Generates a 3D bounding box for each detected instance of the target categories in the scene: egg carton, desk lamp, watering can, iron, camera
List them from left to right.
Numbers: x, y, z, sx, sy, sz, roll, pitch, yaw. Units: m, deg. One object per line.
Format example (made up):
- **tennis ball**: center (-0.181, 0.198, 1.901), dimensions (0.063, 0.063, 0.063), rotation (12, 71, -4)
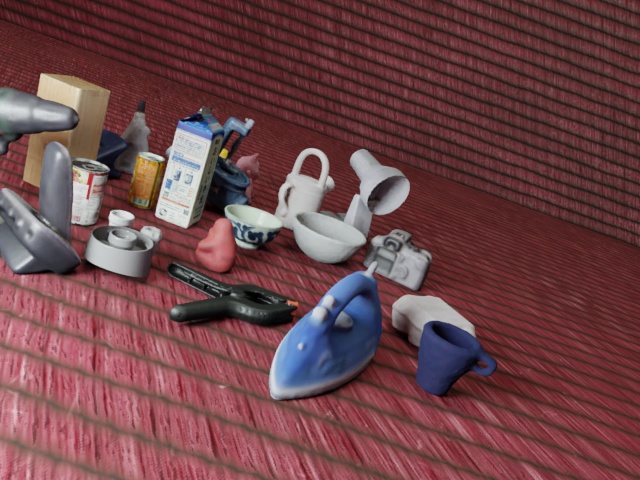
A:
- **watering can**: center (-0.032, -0.126, 1.373), dimensions (0.100, 0.194, 0.173), rotation (23, 18, 10)
- **iron**: center (0.019, 0.114, 0.796), dimensions (0.118, 0.141, 0.259), rotation (25, 18, 17)
- **desk lamp**: center (0.110, -0.110, 1.450), dimensions (0.118, 0.213, 0.202), rotation (6, 22, -37)
- **camera**: center (0.191, 0.031, 1.300), dimensions (0.143, 0.101, 0.137), rotation (26, 18, 18)
- **egg carton**: center (0.197, 0.152, 0.997), dimensions (0.107, 0.069, 0.149), rotation (7, 21, -35)

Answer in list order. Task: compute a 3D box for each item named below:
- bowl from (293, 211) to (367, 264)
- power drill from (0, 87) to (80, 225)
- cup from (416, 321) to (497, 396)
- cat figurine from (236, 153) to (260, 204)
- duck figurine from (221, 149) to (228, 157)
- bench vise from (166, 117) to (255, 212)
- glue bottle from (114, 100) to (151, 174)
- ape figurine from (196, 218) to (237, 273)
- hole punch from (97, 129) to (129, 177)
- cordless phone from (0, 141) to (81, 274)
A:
- **bowl**: center (0.011, 0.004, 1.229), dimensions (0.167, 0.075, 0.167), rotation (18, 17, -6)
- **power drill**: center (-0.496, -0.135, 0.873), dimensions (0.230, 0.208, 0.075), rotation (18, 17, -6)
- **cup**: center (0.193, 0.186, 0.845), dimensions (0.117, 0.095, 0.092), rotation (27, 19, 23)
- **cat figurine**: center (-0.187, -0.166, 1.455), dimensions (0.067, 0.118, 0.127), rotation (17, 18, -10)
- **duck figurine**: center (-0.268, -0.201, 1.523), dimensions (0.078, 0.086, 0.104), rotation (14, 18, -19)
- **bench vise**: center (-0.239, -0.182, 1.275), dimensions (0.208, 0.220, 0.121), rotation (16, 18, -13)
- **glue bottle**: center (-0.424, -0.237, 1.317), dimensions (0.078, 0.173, 0.037), rotation (8, 21, -33)
- **ape figurine**: center (-0.174, 0.005, 0.997), dimensions (0.078, 0.092, 0.076), rotation (7, 22, -36)
- **hole punch**: center (-0.486, -0.190, 1.245), dimensions (0.108, 0.091, 0.101), rotation (28, 19, 25)
- **cordless phone**: center (-0.386, -0.058, 0.798), dimensions (0.147, 0.185, 0.094), rotation (31, 21, 32)
